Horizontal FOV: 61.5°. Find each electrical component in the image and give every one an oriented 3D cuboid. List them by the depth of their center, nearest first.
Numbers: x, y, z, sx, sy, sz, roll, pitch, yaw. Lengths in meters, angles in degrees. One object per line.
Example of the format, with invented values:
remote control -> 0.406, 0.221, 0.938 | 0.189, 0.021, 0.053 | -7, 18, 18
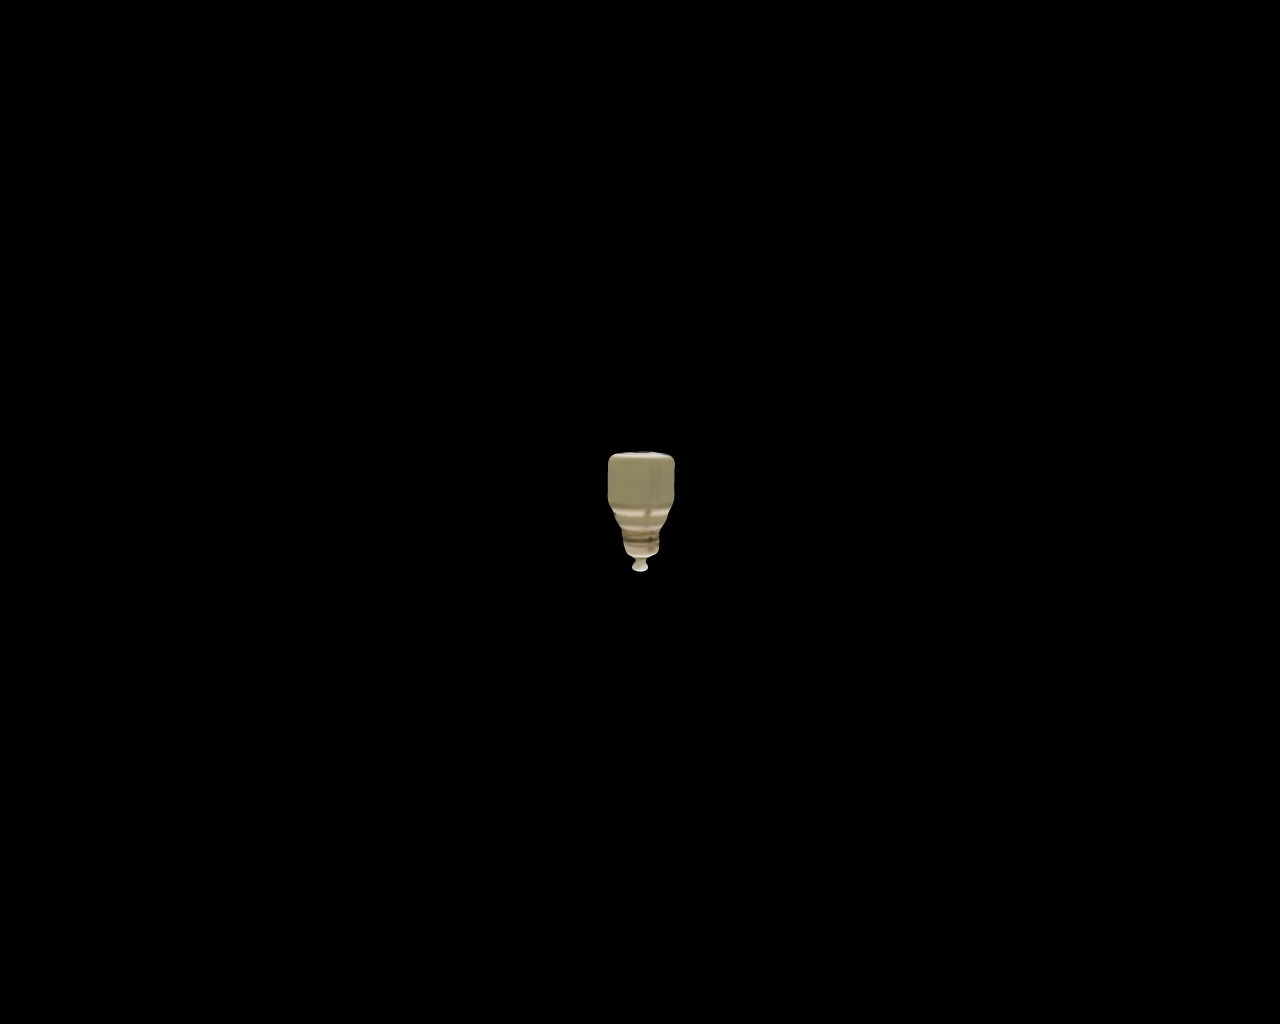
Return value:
electrical component -> 0.001, -0.003, 0.650 | 0.040, 0.078, 0.040 | 0, 7, 0
